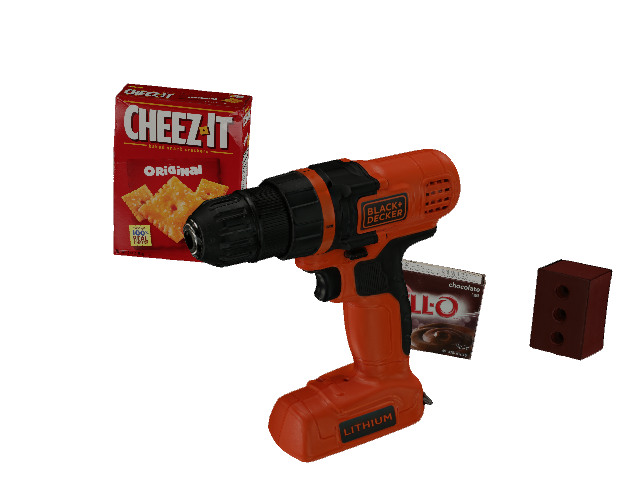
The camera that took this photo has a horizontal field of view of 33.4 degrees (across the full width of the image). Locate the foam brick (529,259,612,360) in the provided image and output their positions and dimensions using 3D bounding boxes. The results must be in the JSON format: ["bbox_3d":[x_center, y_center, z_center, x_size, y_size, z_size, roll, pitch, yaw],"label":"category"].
[{"bbox_3d":[0.227,0.062,0.970,0.053,0.078,0.051,13,18,35],"label":"foam brick"}]

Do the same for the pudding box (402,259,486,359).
[{"bbox_3d":[0.114,0.071,1.145,0.113,0.090,0.039,9,23,5],"label":"pudding box"}]

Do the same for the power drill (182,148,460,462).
[{"bbox_3d":[0.004,0.042,0.666,0.184,0.188,0.057,-13,28,-27],"label":"power drill"}]

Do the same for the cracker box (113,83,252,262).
[{"bbox_3d":[-0.177,-0.081,1.357,0.164,0.214,0.072,6,22,2],"label":"cracker box"}]
